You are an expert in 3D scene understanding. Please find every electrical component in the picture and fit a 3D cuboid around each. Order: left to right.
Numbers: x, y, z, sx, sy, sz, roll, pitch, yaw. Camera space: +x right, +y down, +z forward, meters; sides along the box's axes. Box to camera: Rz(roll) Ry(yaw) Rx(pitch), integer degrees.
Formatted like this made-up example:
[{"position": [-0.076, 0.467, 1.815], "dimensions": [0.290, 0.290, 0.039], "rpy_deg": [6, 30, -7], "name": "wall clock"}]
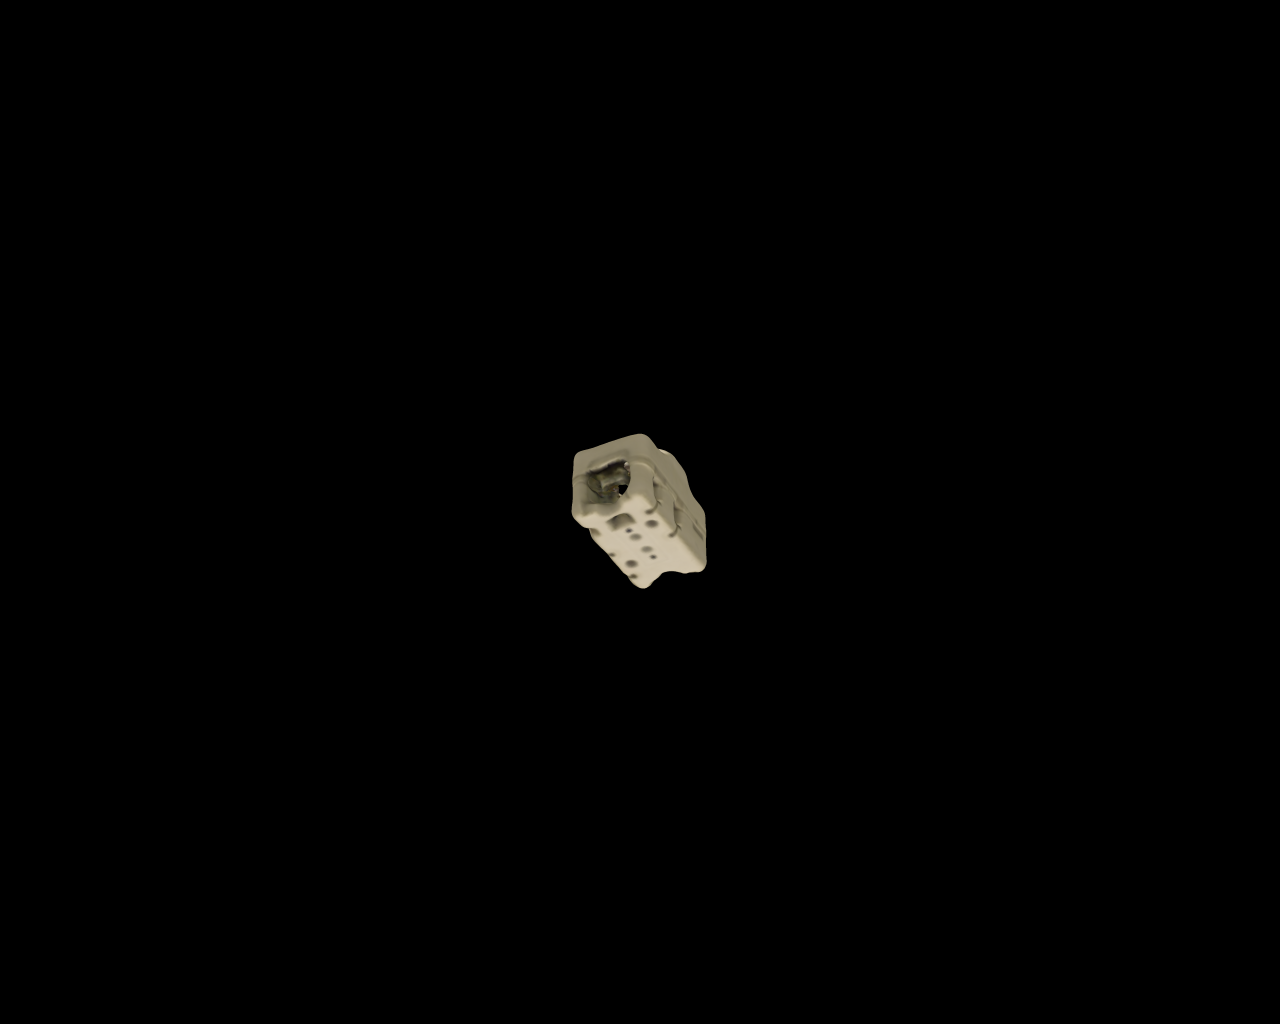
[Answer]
[{"position": [0.001, -0.003, 0.650], "dimensions": [0.050, 0.056, 0.089], "rpy_deg": [-17, -41, 21], "name": "electrical component"}]
